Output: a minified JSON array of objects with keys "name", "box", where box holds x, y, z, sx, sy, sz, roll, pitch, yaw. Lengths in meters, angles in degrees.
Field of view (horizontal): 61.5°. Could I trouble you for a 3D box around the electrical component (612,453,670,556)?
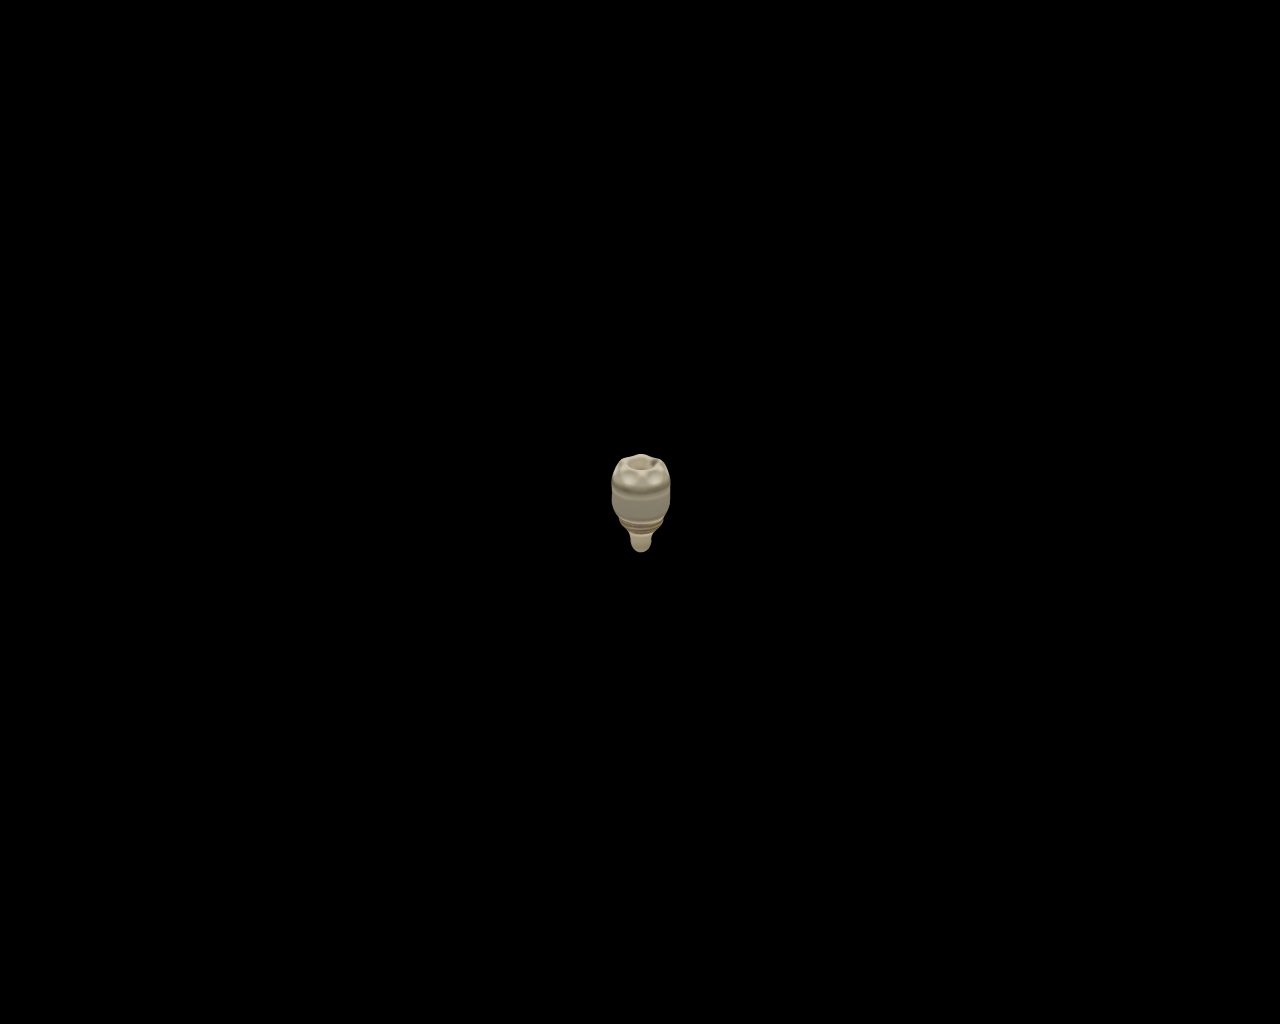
[{"name":"electrical component","box":[0.001,-0.003,0.650,0.035,0.061,0.035,0,28,0]}]
